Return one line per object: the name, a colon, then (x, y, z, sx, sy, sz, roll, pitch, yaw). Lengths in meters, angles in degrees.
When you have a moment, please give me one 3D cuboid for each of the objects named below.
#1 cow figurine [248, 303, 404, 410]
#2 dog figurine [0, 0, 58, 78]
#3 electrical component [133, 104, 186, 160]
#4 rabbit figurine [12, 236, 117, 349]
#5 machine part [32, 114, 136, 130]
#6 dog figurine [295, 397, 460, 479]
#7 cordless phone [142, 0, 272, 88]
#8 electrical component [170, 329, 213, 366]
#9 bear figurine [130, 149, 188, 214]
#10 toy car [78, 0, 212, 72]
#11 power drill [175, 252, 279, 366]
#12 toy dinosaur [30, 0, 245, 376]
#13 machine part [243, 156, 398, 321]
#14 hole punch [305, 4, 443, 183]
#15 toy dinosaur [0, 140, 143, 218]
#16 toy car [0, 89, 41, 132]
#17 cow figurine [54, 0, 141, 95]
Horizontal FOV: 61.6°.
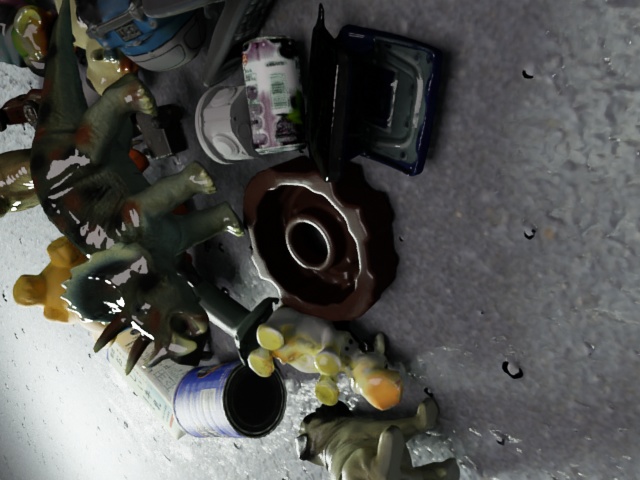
cow figurine: (0.015, 0.123, 0.591, 0.167, 0.098, 0.068, 20, 120, 12)
dog figurine: (-0.423, -0.315, 0.750, 0.219, 0.108, 0.191, -2, 106, 38)
electrical component: (-0.215, -0.141, 0.687, 0.102, 0.045, 0.078, 4, 112, 41)
rabbit figurine: (-0.350, 0.095, 0.802, 0.173, 0.122, 0.162, 14, 144, 41)
machine part: (-0.320, -0.159, 0.744, 0.139, 0.084, 0.039, -2, 89, 18)
dog figurine: (0.028, 0.249, 0.580, 0.191, 0.172, 0.121, -15, 89, 38)
cordless phone: (-0.098, -0.199, 0.483, 0.089, 0.146, 0.184, 41, 140, 1)
electrical component: (-0.193, 0.154, 0.802, 0.021, 0.094, 0.063, 14, 82, 39)
bear figurine: (-0.285, -0.044, 0.769, 0.120, 0.132, 0.196, 53, 164, -17)
toy car: (-0.161, -0.226, 0.540, 0.109, 0.162, 0.102, -17, 132, 17)
power drill: (-0.152, 0.059, 0.665, 0.207, 0.086, 0.231, 25, 151, 17)
toy dinosaur: (-0.218, -0.053, 0.546, 0.405, 0.192, 0.131, 52, 171, 13)
machine part: (-0.001, -0.002, 0.557, 0.180, 0.056, 0.179, 20, 124, 33)
hole punch: (0.037, -0.117, 0.453, 0.116, 0.092, 0.142, -115, 22, -54)
toy dinosaur: (-0.466, -0.092, 0.828, 0.472, 0.198, 0.105, -4, 109, 36)
toy car: (-0.435, -0.204, 0.823, 0.202, 0.089, 0.053, 6, 118, 42)
cow figurine: (-0.267, -0.267, 0.649, 0.127, 0.085, 0.194, 2, 111, 48)
